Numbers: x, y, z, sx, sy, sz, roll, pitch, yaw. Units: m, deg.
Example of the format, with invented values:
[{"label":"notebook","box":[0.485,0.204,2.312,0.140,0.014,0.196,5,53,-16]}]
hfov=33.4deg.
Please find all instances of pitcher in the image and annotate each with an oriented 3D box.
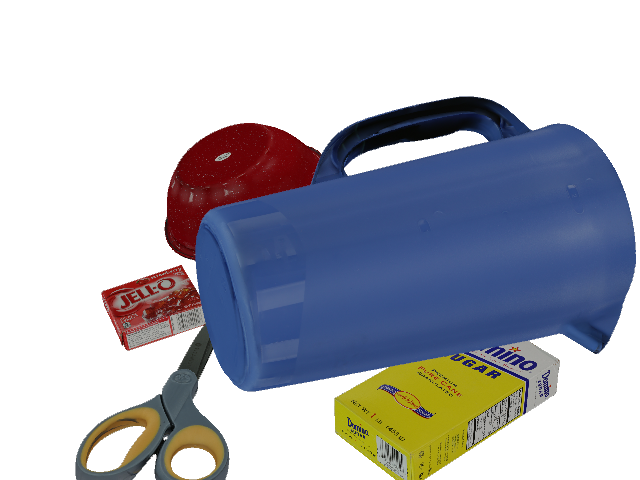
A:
[{"label":"pitcher","box":[0.050,0.004,0.648,0.242,0.145,0.149,-11,20,-18]}]

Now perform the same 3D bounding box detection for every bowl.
[{"label":"bowl","box":[-0.075,-0.055,0.942,0.162,0.055,0.162,-16,37,13]}]

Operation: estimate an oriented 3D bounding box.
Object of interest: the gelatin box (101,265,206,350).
[{"label":"gelatin box","box":[-0.168,0.067,1.075,0.089,0.030,0.073,-18,38,-17]}]

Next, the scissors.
[{"label":"scissors","box":[-0.074,0.102,0.674,0.096,0.016,0.201,16,30,21]}]

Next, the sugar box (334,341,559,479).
[{"label":"sugar box","box":[0.107,0.129,0.891,0.175,0.048,0.093,-28,41,-31]}]
